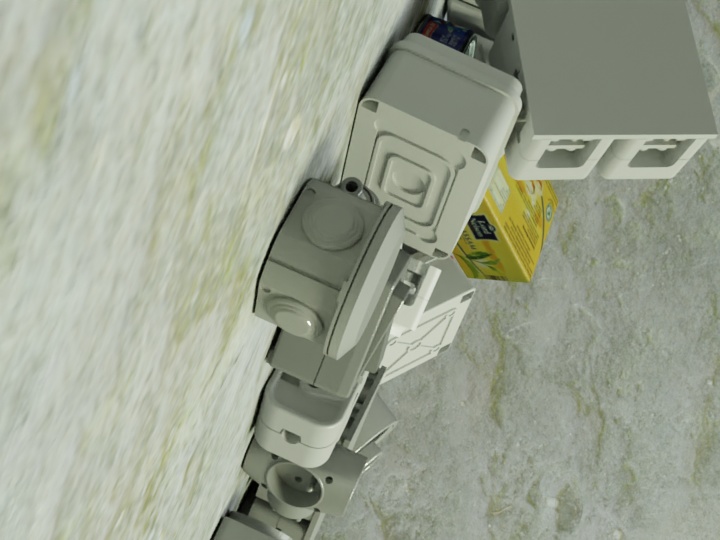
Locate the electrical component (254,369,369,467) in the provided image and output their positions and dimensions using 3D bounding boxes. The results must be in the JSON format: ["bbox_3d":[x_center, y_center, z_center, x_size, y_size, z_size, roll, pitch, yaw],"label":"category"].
[{"bbox_3d":[-0.030,0.080,0.718,0.059,0.054,0.095,109,7,-45],"label":"electrical component"}]

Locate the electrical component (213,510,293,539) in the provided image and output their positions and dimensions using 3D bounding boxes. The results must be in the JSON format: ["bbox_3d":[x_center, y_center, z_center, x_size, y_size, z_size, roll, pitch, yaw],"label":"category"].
[{"bbox_3d":[-0.083,0.212,0.781,0.089,0.050,0.055,101,14,-68],"label":"electrical component"}]

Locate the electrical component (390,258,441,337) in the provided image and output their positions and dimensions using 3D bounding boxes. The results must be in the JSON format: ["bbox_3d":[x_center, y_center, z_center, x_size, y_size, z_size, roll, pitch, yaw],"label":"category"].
[{"bbox_3d":[0.016,0.013,0.792,0.055,0.050,0.089,-66,-167,-1],"label":"electrical component"}]

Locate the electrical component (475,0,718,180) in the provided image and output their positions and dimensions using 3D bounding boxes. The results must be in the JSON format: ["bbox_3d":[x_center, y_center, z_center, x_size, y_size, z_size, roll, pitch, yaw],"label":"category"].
[{"bbox_3d":[0.131,-0.146,0.640,0.060,0.105,0.186,111,-25,-65],"label":"electrical component"}]

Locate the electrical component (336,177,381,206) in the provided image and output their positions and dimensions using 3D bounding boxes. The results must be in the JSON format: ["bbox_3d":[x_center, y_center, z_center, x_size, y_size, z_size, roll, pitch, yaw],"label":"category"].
[{"bbox_3d":[-0.005,-0.031,0.573,0.061,0.035,0.035,94,20,-69],"label":"electrical component"}]

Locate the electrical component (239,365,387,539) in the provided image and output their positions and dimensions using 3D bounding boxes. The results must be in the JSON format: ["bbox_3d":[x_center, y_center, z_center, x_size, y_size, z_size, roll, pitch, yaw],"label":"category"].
[{"bbox_3d":[-0.049,0.163,0.864,0.105,0.060,0.186,-58,170,-60],"label":"electrical component"}]

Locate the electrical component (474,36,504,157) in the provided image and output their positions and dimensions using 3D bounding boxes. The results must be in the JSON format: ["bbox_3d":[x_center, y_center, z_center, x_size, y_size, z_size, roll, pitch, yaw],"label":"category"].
[{"bbox_3d":[0.086,-0.117,0.758,0.096,0.061,0.061,-50,-147,41],"label":"electrical component"}]

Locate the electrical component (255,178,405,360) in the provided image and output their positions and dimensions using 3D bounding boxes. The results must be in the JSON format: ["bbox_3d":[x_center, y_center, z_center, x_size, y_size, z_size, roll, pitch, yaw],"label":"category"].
[{"bbox_3d":[-0.013,-0.001,0.521,0.080,0.051,0.080,24,90,-85],"label":"electrical component"}]

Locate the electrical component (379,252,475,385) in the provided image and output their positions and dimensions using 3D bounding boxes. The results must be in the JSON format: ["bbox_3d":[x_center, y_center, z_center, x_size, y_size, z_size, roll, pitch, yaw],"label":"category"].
[{"bbox_3d":[0.032,0.044,0.926,0.109,0.056,0.108,-25,154,-24],"label":"electrical component"}]

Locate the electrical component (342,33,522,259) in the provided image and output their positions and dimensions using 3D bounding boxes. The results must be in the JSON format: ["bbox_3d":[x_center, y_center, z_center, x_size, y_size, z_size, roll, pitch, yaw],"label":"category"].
[{"bbox_3d":[0.038,-0.068,0.609,0.057,0.078,0.113,-60,173,-31],"label":"electrical component"}]

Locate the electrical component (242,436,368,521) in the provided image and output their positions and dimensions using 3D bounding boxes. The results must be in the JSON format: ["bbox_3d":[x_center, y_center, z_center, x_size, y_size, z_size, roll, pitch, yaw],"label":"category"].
[{"bbox_3d":[-0.043,0.148,0.756,0.044,0.077,0.079,-60,173,-53],"label":"electrical component"}]

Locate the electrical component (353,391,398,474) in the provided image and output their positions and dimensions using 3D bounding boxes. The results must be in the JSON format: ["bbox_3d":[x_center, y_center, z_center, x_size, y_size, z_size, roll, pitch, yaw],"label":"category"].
[{"bbox_3d":[-0.013,0.160,0.999,0.108,0.060,0.108,-40,168,-11],"label":"electrical component"}]

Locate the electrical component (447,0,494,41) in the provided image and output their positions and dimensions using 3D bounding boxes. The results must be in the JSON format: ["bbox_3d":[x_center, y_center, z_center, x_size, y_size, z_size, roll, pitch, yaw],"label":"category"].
[{"bbox_3d":[0.115,-0.190,0.751,0.061,0.096,0.061,52,62,-83],"label":"electrical component"}]

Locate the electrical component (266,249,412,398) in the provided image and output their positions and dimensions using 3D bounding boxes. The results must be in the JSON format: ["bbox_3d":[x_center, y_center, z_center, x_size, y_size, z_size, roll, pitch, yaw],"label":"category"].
[{"bbox_3d":[-0.006,0.018,0.638,0.061,0.061,0.096,-54,167,-69],"label":"electrical component"}]

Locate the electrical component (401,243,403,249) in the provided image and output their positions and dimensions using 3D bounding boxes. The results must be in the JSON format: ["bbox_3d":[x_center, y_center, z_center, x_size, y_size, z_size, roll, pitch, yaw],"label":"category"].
[{"bbox_3d":[0.000,0.000,0.723,0.043,0.043,0.062,-58,171,-61],"label":"electrical component"}]

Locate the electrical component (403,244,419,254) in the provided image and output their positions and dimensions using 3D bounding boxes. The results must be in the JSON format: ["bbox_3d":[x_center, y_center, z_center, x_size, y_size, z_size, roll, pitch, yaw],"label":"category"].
[{"bbox_3d":[0.043,-0.022,0.999,0.113,0.057,0.078,107,8,-53],"label":"electrical component"}]
